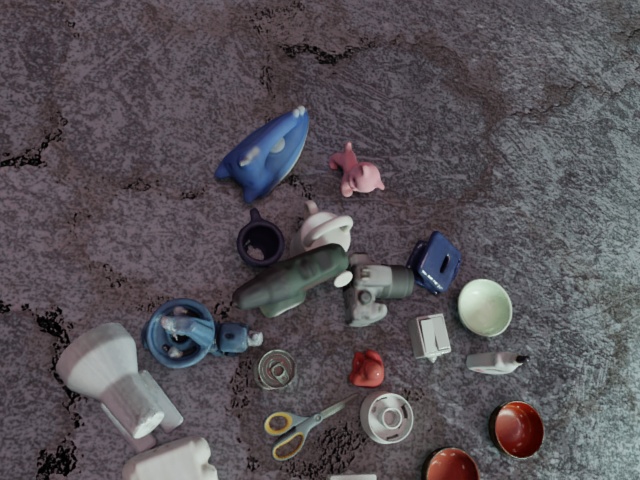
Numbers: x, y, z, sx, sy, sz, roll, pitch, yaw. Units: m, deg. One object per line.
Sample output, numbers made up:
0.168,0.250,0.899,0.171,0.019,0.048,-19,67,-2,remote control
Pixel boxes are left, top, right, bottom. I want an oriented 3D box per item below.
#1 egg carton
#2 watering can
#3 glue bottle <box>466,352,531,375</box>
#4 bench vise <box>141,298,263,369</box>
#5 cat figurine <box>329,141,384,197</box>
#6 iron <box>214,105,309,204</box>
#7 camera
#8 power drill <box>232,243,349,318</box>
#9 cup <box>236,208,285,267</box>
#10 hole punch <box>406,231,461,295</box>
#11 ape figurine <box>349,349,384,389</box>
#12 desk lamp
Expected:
-0.257,0.406,0.985,0.150,0.069,0.107,-17,79,-18,egg carton
0.012,0.003,1.101,0.101,0.194,0.173,-42,87,-21,watering can
0.361,0.241,1.133,0.078,0.173,0.037,9,72,-11,glue bottle
-0.204,0.149,0.991,0.208,0.219,0.121,-11,77,-17,bench vise
0.079,-0.146,1.201,0.067,0.117,0.128,-23,81,-19,cat figurine
-0.092,-0.203,1.160,0.118,0.141,0.259,40,69,0,iron
0.121,0.097,1.151,0.137,0.100,0.143,2,74,-14,camera
-0.063,0.083,1.051,0.230,0.208,0.075,-26,82,-19,power drill
-0.124,0.004,1.119,0.092,0.095,0.118,-10,77,-16,cup
0.246,0.048,1.202,0.101,0.091,0.109,29,70,-5,hole punch
0.095,0.252,1.106,0.078,0.092,0.076,-34,85,-20,ape figurine
-0.318,0.247,0.938,0.118,0.213,0.203,-39,86,-20,desk lamp
